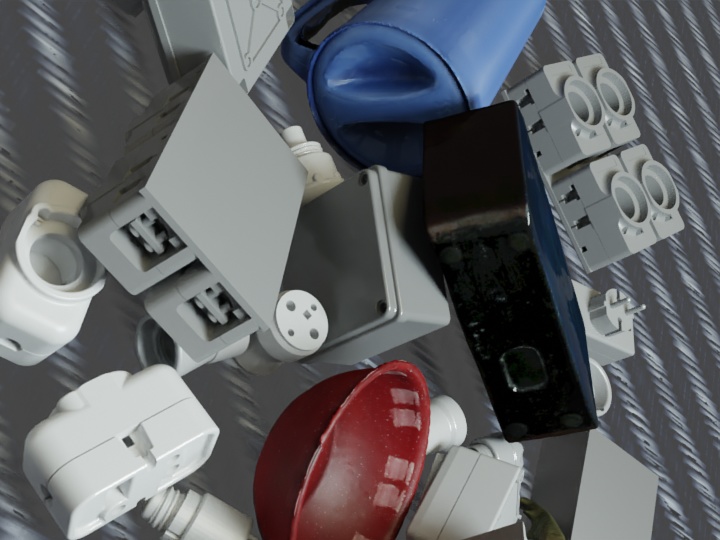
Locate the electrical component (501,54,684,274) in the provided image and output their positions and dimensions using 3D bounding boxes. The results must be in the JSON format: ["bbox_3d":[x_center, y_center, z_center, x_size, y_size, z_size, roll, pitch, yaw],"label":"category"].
[{"bbox_3d":[0.223,-0.104,1.006,0.105,0.060,0.186,-21,85,-44],"label":"electrical component"}]

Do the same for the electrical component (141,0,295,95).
[{"bbox_3d":[-0.096,-0.189,0.741,0.108,0.056,0.108,79,28,-46],"label":"electrical component"}]

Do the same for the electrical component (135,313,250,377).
[{"bbox_3d":[-0.102,0.043,0.676,0.065,0.044,0.044,-12,78,-48],"label":"electrical component"}]

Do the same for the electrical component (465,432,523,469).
[{"bbox_3d":[0.091,0.141,0.798,0.061,0.035,0.035,-6,75,-39],"label":"electrical component"}]

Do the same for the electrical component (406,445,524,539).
[{"bbox_3d":[0.066,0.177,0.732,0.096,0.061,0.061,-55,152,-38],"label":"electrical component"}]

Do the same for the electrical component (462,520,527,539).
[{"bbox_3d":[0.050,0.203,0.579,0.186,0.105,0.060,-14,84,-82],"label":"electrical component"}]

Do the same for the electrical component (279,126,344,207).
[{"bbox_3d":[-0.040,-0.074,0.781,0.048,0.048,0.062,-7,68,-42],"label":"electrical component"}]

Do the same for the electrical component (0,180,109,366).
[{"bbox_3d":[-0.181,0.000,0.616,0.054,0.059,0.095,31,53,-26],"label":"electrical component"}]

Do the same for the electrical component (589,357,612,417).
[{"bbox_3d":[0.171,0.100,0.876,0.055,0.047,0.055,18,60,-34],"label":"electrical component"}]

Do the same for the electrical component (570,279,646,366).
[{"bbox_3d":[0.206,0.039,0.914,0.083,0.076,0.047,22,57,-31],"label":"electrical component"}]

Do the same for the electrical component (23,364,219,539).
[{"bbox_3d":[-0.136,0.097,0.600,0.095,0.053,0.059,-27,67,-34],"label":"electrical component"}]

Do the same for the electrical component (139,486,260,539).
[{"bbox_3d":[-0.099,0.148,0.630,0.078,0.040,0.040,31,51,-5],"label":"electrical component"}]

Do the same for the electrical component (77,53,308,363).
[{"bbox_3d":[-0.097,-0.042,0.659,0.105,0.060,0.186,51,23,-24],"label":"electrical component"}]

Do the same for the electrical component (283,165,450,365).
[{"bbox_3d":[0.000,0.000,0.736,0.056,0.109,0.108,9,65,-40],"label":"electrical component"}]

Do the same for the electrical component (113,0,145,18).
[{"bbox_3d":[-0.161,-0.208,0.739,0.055,0.045,0.045,45,48,-16],"label":"electrical component"}]

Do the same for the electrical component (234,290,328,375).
[{"bbox_3d":[-0.053,0.041,0.708,0.045,0.055,0.045,18,60,-34],"label":"electrical component"}]

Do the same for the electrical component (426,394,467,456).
[{"bbox_3d":[0.047,0.114,0.770,0.046,0.040,0.040,-16,81,-38],"label":"electrical component"}]
